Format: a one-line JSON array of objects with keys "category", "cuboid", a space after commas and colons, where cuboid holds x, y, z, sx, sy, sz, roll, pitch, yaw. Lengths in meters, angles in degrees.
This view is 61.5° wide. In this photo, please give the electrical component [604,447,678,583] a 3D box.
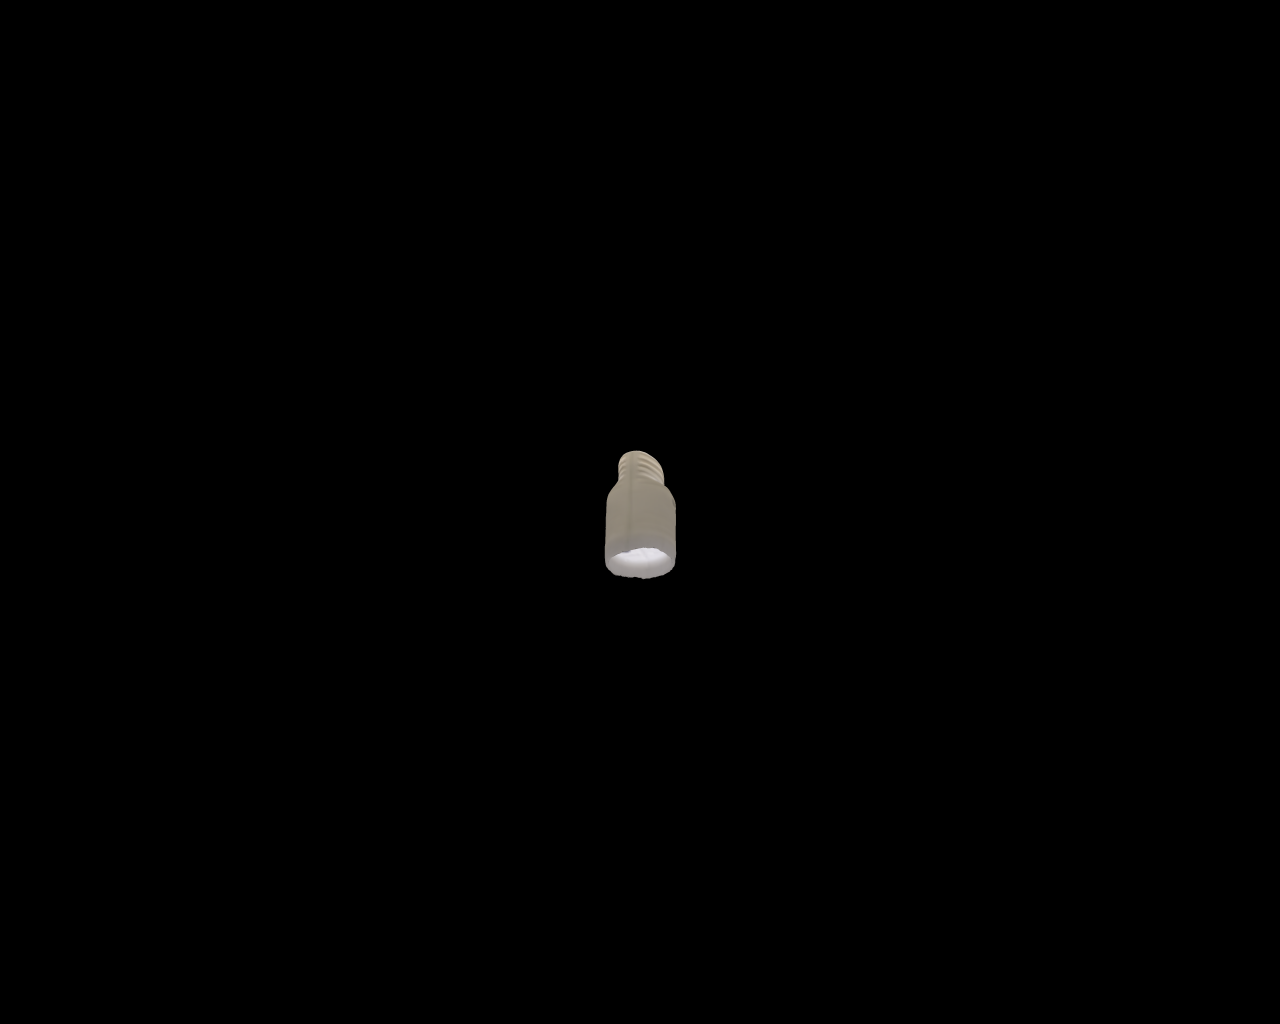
[{"category": "electrical component", "cuboid": [0.001, -0.003, 0.650, 0.043, 0.081, 0.043, 0, -31, 0]}]
